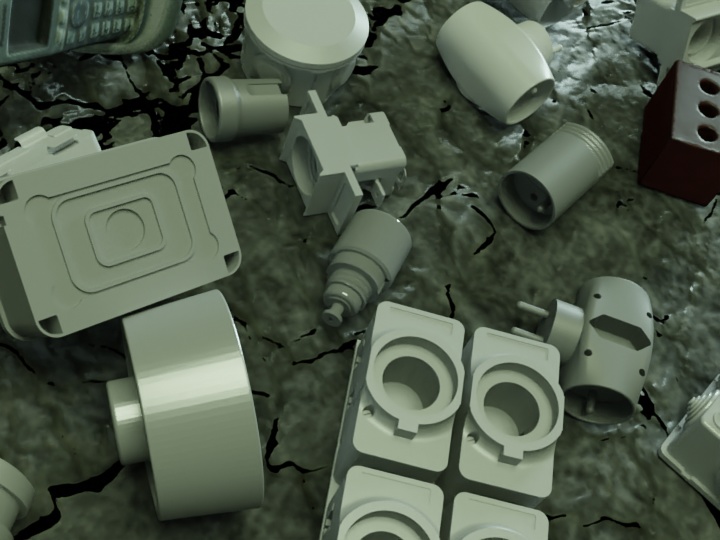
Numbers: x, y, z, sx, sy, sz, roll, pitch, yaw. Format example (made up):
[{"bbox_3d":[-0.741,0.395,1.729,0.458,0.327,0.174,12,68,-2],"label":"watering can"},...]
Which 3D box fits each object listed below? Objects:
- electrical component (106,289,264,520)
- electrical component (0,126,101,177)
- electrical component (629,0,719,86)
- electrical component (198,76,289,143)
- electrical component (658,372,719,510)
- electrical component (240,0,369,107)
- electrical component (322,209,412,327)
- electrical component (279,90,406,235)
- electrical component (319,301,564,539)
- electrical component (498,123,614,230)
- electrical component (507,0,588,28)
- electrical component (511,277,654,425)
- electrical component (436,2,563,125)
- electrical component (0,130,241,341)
[{"bbox_3d":[-0.088,0.068,0.517,0.060,0.108,0.108,-11,62,-15],"label":"electrical component"},{"bbox_3d":[-0.186,-0.024,0.563,0.121,0.063,0.079,-36,33,-31],"label":"electrical component"},{"bbox_3d":[0.267,-0.191,0.805,0.121,0.078,0.063,-19,44,-26],"label":"electrical component"},{"bbox_3d":[-0.072,-0.101,0.667,0.046,0.040,0.040,-8,61,-27],"label":"electrical component"},{"bbox_3d":[0.238,0.100,0.622,0.100,0.048,0.100,43,56,13],"label":"electrical component"},{"bbox_3d":[-0.038,-0.151,0.701,0.080,0.051,0.080,7,57,-11],"label":"electrical component"},{"bbox_3d":[0.000,0.000,0.622,0.040,0.040,0.078,28,55,3],"label":"electrical component"},{"bbox_3d":[-0.009,-0.068,0.663,0.064,0.042,0.081,-11,63,-26],"label":"electrical component"},{"bbox_3d":[0.040,0.115,0.548,0.105,0.060,0.186,15,56,-6],"label":"electrical component"},{"bbox_3d":[0.131,-0.065,0.699,0.043,0.043,0.081,43,57,12],"label":"electrical component"},{"bbox_3d":[0.145,-0.224,0.774,0.099,0.099,0.064,-35,79,-31],"label":"electrical component"},{"bbox_3d":[0.127,0.041,0.631,0.079,0.043,0.077,20,55,-2],"label":"electrical component"},{"bbox_3d":[0.106,-0.148,0.744,0.079,0.044,0.077,-27,69,-29],"label":"electrical component"},{"bbox_3d":[-0.125,-0.018,0.526,0.113,0.057,0.078,-22,100,-34],"label":"electrical component"}]
